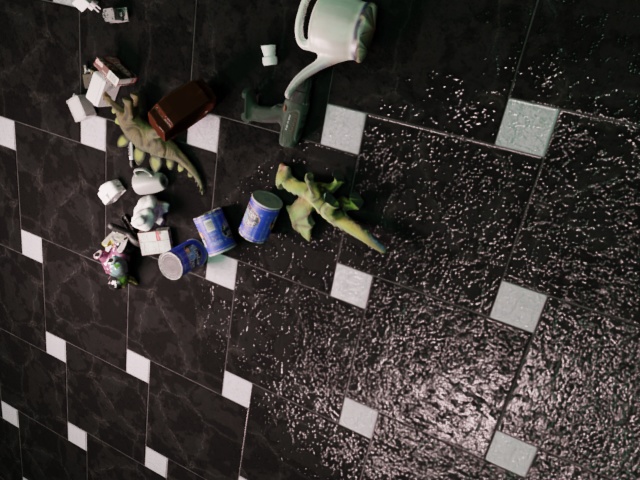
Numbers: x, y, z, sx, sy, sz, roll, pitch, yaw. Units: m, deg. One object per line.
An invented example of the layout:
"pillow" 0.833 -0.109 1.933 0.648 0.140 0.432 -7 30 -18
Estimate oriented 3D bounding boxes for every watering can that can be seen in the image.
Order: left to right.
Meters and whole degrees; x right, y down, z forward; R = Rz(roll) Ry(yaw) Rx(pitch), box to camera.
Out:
"watering can" 0.029 -0.531 1.384 0.225 0.105 0.343 20 106 18

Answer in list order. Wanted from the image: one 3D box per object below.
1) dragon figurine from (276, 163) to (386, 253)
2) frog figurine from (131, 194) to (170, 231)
"dragon figurine" 0.005 -0.079 1.579 0.411 0.124 0.239 54 138 3
"frog figurine" -0.621 -0.089 1.819 0.135 0.161 0.123 -35 90 31
